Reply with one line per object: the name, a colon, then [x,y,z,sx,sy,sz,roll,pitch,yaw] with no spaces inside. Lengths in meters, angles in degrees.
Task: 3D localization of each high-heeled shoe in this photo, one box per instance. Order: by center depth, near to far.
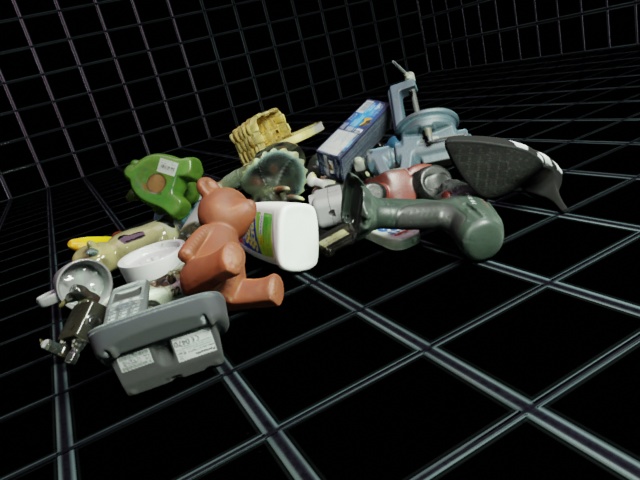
high-heeled shoe: [0.260,-0.116,0.763,0.086,0.248,0.145,-51,28,28]

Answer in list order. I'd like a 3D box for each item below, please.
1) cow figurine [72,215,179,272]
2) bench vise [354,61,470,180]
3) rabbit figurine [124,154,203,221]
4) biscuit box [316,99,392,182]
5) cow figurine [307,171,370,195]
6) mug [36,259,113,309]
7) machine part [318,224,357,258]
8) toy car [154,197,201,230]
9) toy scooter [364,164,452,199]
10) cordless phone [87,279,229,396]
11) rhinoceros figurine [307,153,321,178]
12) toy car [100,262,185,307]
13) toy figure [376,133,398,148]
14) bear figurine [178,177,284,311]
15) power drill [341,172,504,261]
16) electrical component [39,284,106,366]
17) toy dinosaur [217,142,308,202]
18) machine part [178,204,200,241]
cow figurine: [-0.350,0.020,0.980,0.195,0.085,0.127,-18,13,-13]
bench vise: [0.165,-0.208,1.020,0.224,0.240,0.128,-15,-22,23]
rabbit figurine: [-0.301,-0.097,1.050,0.159,0.121,0.170,8,-5,5]
biscuit box: [0.073,-0.203,1.072,0.059,0.062,0.203,21,52,29]
cow figurine: [0.058,-0.137,1.098,0.098,0.068,0.167,21,54,33]
mug: [-0.397,0.078,0.862,0.109,0.080,0.107,-34,15,-28]
machine part: [-0.002,-0.003,0.851,0.084,0.039,0.139,-36,29,-29]
toy car: [-0.293,-0.074,1.171,0.162,0.102,0.109,-20,20,-10]
toy scooter: [0.125,-0.078,0.913,0.184,0.075,0.135,-11,-4,-15]
cordless phone: [-0.186,0.083,0.636,0.147,0.088,0.184,-18,23,-10]
rhinoceros figurine: [0.056,-0.169,1.227,0.190,0.073,0.112,-9,18,18]
toy car: [-0.211,0.068,0.770,0.202,0.056,0.074,-28,23,-33]
toy figure: [0.211,-0.200,1.191,0.089,0.082,0.180,-30,22,-35]
bear figurine: [-0.117,-0.003,0.735,0.132,0.120,0.196,-17,46,31]
power drill: [0.136,-0.043,0.745,0.207,0.085,0.232,9,22,-12]
electrical component: [-0.319,0.109,0.696,0.078,0.045,0.102,-12,50,48]
toy dinosaur: [-0.089,-0.141,1.104,0.192,0.131,0.405,-25,20,22]
machine part: [-0.211,-0.023,0.999,0.079,0.079,0.243,-14,17,1]
